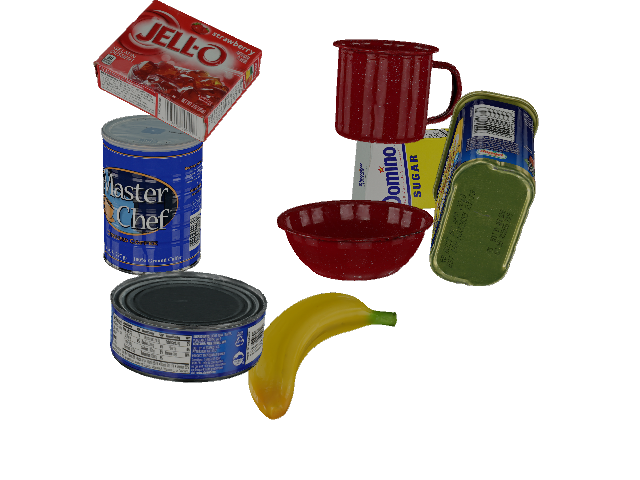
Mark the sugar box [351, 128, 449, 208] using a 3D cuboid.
[{"bbox_3d":[0.129,-0.086,1.290,0.176,0.093,0.048,-7,26,-22],"label":"sugar box"}]

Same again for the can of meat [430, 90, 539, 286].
[{"bbox_3d":[0.106,-0.032,0.699,0.057,0.102,0.084,12,38,2],"label":"can of meat"}]

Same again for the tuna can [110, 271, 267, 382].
[{"bbox_3d":[-0.073,0.047,0.590,0.086,0.034,0.086,5,17,-2],"label":"tuna can"}]

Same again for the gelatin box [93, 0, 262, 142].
[{"bbox_3d":[-0.096,-0.117,0.724,0.089,0.073,0.030,28,-32,11],"label":"gelatin box"}]

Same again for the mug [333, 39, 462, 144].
[{"bbox_3d":[0.067,-0.132,0.945,0.117,0.081,0.093,1,16,-8],"label":"mug"}]

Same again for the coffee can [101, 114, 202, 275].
[{"bbox_3d":[-0.172,-0.048,1.099,0.103,0.140,0.103,3,23,-2],"label":"coffee can"}]

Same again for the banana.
[{"bbox_3d":[-0.011,0.079,0.830,0.070,0.037,0.197,11,24,28],"label":"banana"}]

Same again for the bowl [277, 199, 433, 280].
[{"bbox_3d":[0.036,0.002,1.102,0.162,0.055,0.162,-1,15,0],"label":"bowl"}]
